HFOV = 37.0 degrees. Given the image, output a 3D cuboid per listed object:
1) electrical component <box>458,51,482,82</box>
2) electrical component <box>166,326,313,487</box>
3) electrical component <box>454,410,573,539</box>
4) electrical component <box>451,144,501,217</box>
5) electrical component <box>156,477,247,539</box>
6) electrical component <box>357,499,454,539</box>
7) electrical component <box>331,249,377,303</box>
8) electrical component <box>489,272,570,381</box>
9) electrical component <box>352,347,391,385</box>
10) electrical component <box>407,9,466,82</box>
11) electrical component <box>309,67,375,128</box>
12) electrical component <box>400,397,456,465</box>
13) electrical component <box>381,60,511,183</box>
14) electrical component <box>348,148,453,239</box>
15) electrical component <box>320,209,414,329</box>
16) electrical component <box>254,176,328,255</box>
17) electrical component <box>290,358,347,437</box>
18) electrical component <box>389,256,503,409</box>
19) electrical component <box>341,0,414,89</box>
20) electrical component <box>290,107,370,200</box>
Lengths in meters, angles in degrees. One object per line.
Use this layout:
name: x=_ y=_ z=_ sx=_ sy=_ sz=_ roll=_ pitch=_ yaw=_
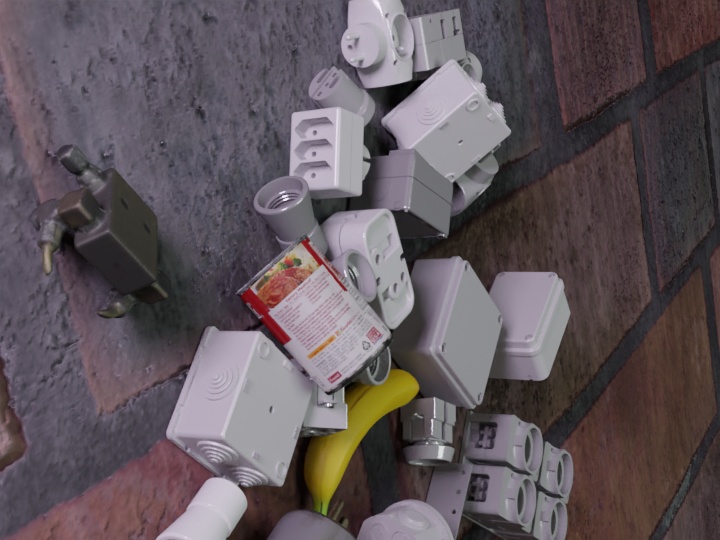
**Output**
electrical component: x=0.094 y=-0.166 z=1.071 sx=0.077 sy=0.044 sz=0.079 roll=-56 pitch=134 yaw=-44
electrical component: x=-0.081 y=0.099 z=0.766 sx=0.099 sy=0.048 sz=0.099 roll=51 pitch=46 yaw=-46
electrical component: x=0.173 y=0.232 z=1.163 sx=0.186 sy=0.060 sz=0.105 roll=40 pitch=55 yaw=-51
electrical component: x=0.111 y=-0.097 z=1.066 sx=0.044 sy=0.079 sz=0.077 roll=46 pitch=39 yaw=1
electrical component: x=-0.105 y=0.173 z=0.732 sx=0.065 sy=0.044 sz=0.044 roll=-55 pitch=133 yaw=-51
electrical component: x=0.037 y=0.241 z=0.923 sx=0.051 sy=0.080 sz=0.080 roll=-4 pitch=92 yaw=-53
electrical component: x=-0.025 y=0.015 z=0.845 sx=0.044 sy=0.065 sz=0.044 roll=40 pitch=38 yaw=-40
electrical component: x=0.173 y=0.058 z=1.156 sx=0.113 sy=0.078 sz=0.057 roll=-61 pitch=140 yaw=-40
electrical component: x=-0.003 y=0.075 z=0.896 sx=0.040 sy=0.046 sz=0.040 roll=5 pitch=84 yaw=-58
electrical component: x=0.059 y=-0.209 z=1.009 sx=0.089 sy=0.050 sz=0.055 roll=-31 pitch=114 yaw=-55
electrical component: x=-0.016 y=-0.142 z=0.896 sx=0.046 sy=0.040 sz=0.040 roll=42 pitch=54 yaw=-43
electrical component: x=0.064 y=0.152 z=1.004 sx=0.066 sy=0.048 sz=0.055 roll=29 pitch=56 yaw=-54
electrical component: x=0.083 y=-0.133 z=0.999 sx=0.100 sy=0.100 sz=0.048 roll=34 pitch=19 yaw=-53
electrical component: x=0.041 y=-0.065 z=0.962 sx=0.096 sy=0.062 sz=0.061 roll=28 pitch=65 yaw=-55
electrical component: x=0.000 y=0.000 z=0.893 sx=0.054 sy=0.059 sz=0.095 roll=-44 pitch=125 yaw=-50
electrical component: x=-0.050 y=-0.034 z=0.832 sx=0.044 sy=0.044 sz=0.065 roll=-63 pitch=143 yaw=-39
electrical component: x=-0.035 y=0.098 z=0.837 sx=0.048 sy=0.066 sz=0.055 roll=7 pitch=72 yaw=-23
electrical component: x=0.084 y=0.060 z=1.030 sx=0.108 sy=0.056 sz=0.108 roll=53 pitch=46 yaw=-43
electrical component: x=0.010 y=-0.197 z=0.934 sx=0.079 sy=0.044 sz=0.077 roll=-32 pitch=116 yaw=-55
electrical component: x=-0.017 y=-0.091 z=0.882 sx=0.077 sy=0.047 sz=0.065 roll=11 pitch=79 yaw=-58
